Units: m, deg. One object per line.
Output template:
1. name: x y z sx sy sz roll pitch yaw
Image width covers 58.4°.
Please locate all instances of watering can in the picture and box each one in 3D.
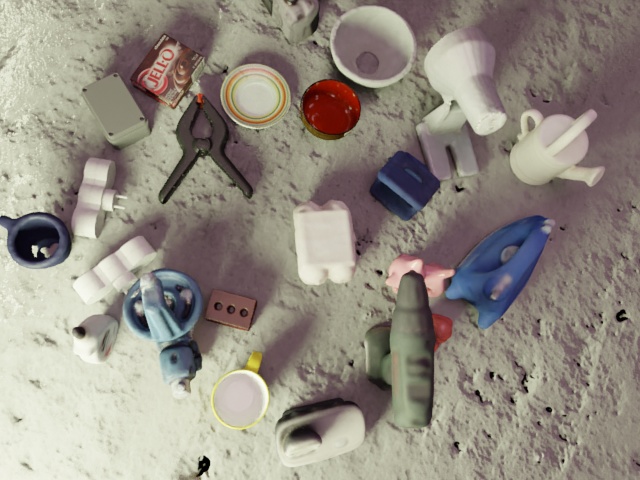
1. watering can: 0.441 -0.173 1.042 0.173 0.194 0.101 29 75 0

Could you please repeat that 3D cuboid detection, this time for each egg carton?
1. egg carton: 0.009 0.004 1.006 0.107 0.069 0.150 -5 78 -9

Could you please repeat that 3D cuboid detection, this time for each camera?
1. camera: -0.034 -0.480 1.096 0.137 0.100 0.143 -30 83 -13

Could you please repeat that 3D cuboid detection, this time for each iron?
1. iron: 0.345 0.029 1.010 0.118 0.141 0.258 42 75 3

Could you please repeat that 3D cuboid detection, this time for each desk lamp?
1. desk lamp: 0.253 -0.236 1.021 0.118 0.213 0.203 -12 79 -10

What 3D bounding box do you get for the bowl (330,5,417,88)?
1. bowl: 0.097 -0.358 1.099 0.167 0.074 0.167 2 77 -7

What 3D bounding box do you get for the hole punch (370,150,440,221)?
1. hole punch: 0.157 -0.107 1.041 0.108 0.091 0.101 39 75 2

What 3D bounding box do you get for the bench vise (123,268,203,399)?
1. bench vise: -0.221 0.127 0.868 0.121 0.219 0.207 -31 83 -13

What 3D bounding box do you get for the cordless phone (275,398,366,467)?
1. cordless phone: 0.006 0.301 0.878 0.148 0.185 0.094 -15 79 -11

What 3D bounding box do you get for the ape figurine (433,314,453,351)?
1. ape figurine: 0.198 0.157 0.986 0.078 0.092 0.076 -25 81 -12

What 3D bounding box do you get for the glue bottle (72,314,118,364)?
1. glue bottle: -0.348 0.147 0.870 0.037 0.173 0.078 11 76 -5

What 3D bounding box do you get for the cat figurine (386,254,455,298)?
1. cat figurine: 0.170 0.058 0.991 0.128 0.117 0.067 2 77 -7

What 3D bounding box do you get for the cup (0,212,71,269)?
1. cup: -0.455 0.003 0.929 0.118 0.095 0.092 29 75 0

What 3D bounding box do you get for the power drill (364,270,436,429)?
1. power drill: 0.128 0.176 0.911 0.075 0.208 0.229 -2 77 -8
